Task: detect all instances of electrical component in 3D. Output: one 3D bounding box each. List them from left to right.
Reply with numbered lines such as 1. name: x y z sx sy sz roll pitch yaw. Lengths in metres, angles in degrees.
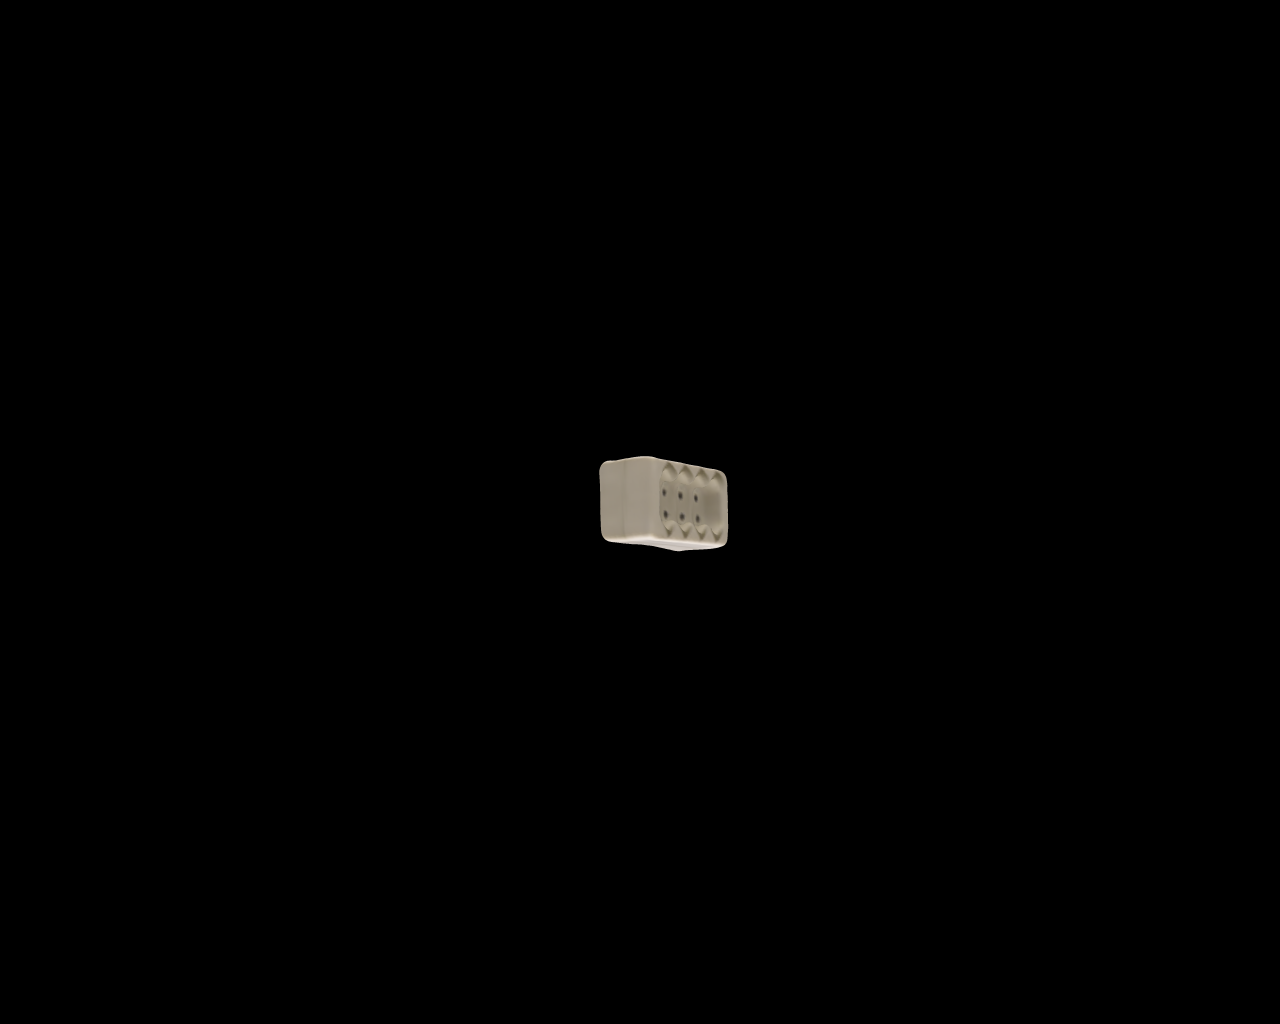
1. electrical component: 0.001 -0.003 0.650 0.075 0.047 0.083 -5 -8 35
